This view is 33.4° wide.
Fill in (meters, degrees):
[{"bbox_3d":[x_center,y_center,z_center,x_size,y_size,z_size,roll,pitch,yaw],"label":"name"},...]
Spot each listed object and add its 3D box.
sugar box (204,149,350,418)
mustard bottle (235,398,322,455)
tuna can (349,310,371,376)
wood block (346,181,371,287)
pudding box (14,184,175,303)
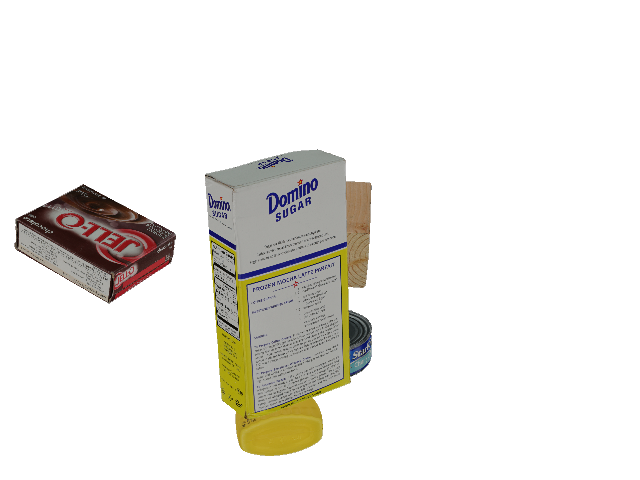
[{"bbox_3d":[-0.028,0.030,0.749,0.093,0.176,0.048,-16,24,-32],"label":"sugar box"},{"bbox_3d":[-0.063,0.173,1.261,0.096,0.058,0.192,-8,30,-10],"label":"mustard bottle"},{"bbox_3d":[0.006,0.098,1.013,0.086,0.034,0.086,-2,24,1],"label":"tuna can"},{"bbox_3d":[0.031,-0.014,1.649,0.091,0.090,0.206,4,25,2],"label":"wood block"},{"bbox_3d":[-0.201,0.001,0.952,0.114,0.039,0.089,25,33,20],"label":"pudding box"}]
